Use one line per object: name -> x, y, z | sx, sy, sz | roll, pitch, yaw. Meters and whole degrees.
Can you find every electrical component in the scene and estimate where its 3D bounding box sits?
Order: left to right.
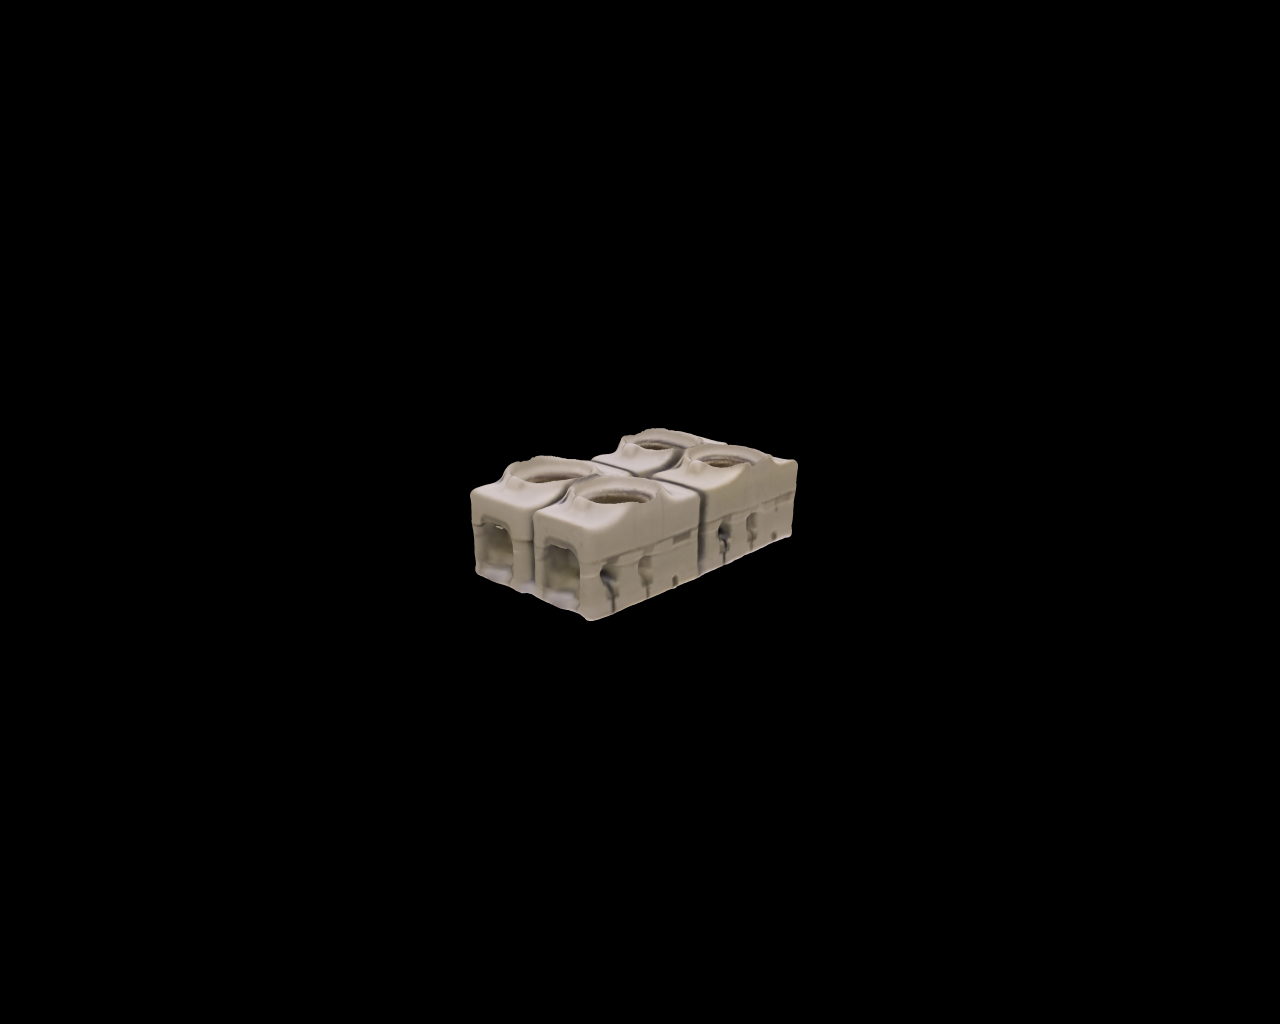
electrical component -> 0.001, -0.003, 0.650 | 0.105, 0.060, 0.186 | 18, 26, 41
